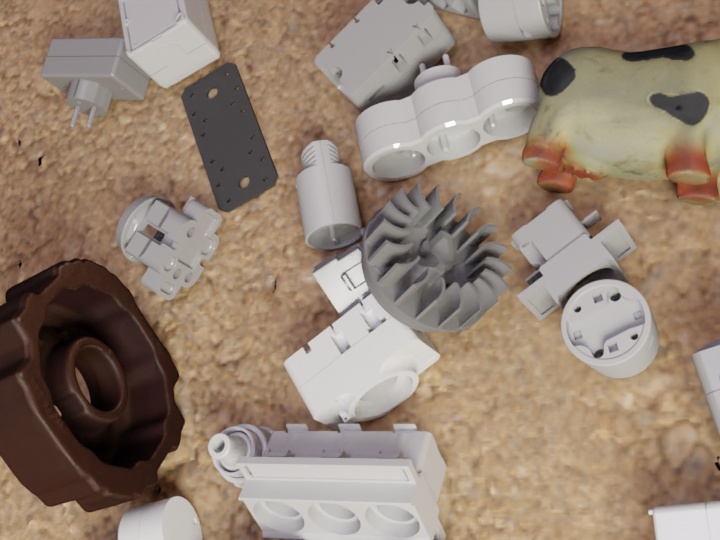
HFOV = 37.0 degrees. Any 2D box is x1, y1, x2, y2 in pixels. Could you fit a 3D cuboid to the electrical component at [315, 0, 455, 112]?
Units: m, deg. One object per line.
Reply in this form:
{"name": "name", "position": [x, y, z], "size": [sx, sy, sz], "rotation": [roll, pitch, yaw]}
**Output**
{"name": "electrical component", "position": [0.021, -0.164, 0.814], "size": [0.089, 0.056, 0.050], "rotation": [-44, 59, 5]}

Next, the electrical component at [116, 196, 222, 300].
{"name": "electrical component", "position": [-0.154, -0.024, 0.848], "size": [0.057, 0.058, 0.078], "rotation": [29, 86, 28]}

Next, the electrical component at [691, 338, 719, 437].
{"name": "electrical component", "position": [0.225, 0.068, 0.611], "size": [0.050, 0.089, 0.055], "rotation": [-21, 64, 18]}

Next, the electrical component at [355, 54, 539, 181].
{"name": "electrical component", "position": [0.061, -0.123, 0.783], "size": [0.138, 0.052, 0.073], "rotation": [-19, 64, 19]}

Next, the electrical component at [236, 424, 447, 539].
{"name": "electrical component", "position": [-0.009, 0.140, 0.709], "size": [0.121, 0.078, 0.063], "rotation": [-4, 41, 25]}

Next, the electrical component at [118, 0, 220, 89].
{"name": "electrical component", "position": [-0.163, -0.213, 0.923], "size": [0.062, 0.061, 0.096], "rotation": [-27, 54, 15]}

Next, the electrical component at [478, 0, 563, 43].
{"name": "electrical component", "position": [0.116, -0.193, 0.781], "size": [0.047, 0.055, 0.055], "rotation": [-3, 70, 29]}

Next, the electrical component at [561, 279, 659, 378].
{"name": "electrical component", "position": [0.160, 0.039, 0.678], "size": [0.055, 0.047, 0.055], "rotation": [-9, 68, 23]}

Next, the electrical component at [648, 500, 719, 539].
{"name": "electrical component", "position": [0.203, 0.180, 0.598], "size": [0.061, 0.062, 0.096], "rotation": [-11, 67, 23]}

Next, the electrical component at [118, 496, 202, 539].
{"name": "electrical component", "position": [-0.120, 0.225, 0.743], "size": [0.074, 0.052, 0.138], "rotation": [-17, 66, 19]}

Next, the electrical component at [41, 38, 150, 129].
{"name": "electrical component", "position": [-0.235, -0.159, 0.942], "size": [0.083, 0.047, 0.075], "rotation": [6, 74, 27]}

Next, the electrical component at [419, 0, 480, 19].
{"name": "electrical component", "position": [0.067, -0.245, 0.827], "size": [0.083, 0.047, 0.075], "rotation": [23, 82, 30]}

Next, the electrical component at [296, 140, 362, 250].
{"name": "electrical component", "position": [-0.026, -0.061, 0.807], "size": [0.043, 0.043, 0.081], "rotation": [-19, 64, 18]}

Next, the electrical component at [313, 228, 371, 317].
{"name": "electrical component", "position": [0.000, 0.000, 0.767], "size": [0.055, 0.066, 0.048], "rotation": [-33, 96, 3]}

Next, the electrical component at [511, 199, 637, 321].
{"name": "electrical component", "position": [0.137, -0.008, 0.710], "size": [0.081, 0.042, 0.063], "rotation": [-38, 56, 8]}

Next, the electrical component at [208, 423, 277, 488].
{"name": "electrical component", "position": [-0.083, 0.129, 0.754], "size": [0.048, 0.062, 0.048], "rotation": [-9, 68, 23]}

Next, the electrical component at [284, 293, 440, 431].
{"name": "electrical component", "position": [0.003, 0.066, 0.742], "size": [0.089, 0.050, 0.055], "rotation": [-38, 59, 9]}
